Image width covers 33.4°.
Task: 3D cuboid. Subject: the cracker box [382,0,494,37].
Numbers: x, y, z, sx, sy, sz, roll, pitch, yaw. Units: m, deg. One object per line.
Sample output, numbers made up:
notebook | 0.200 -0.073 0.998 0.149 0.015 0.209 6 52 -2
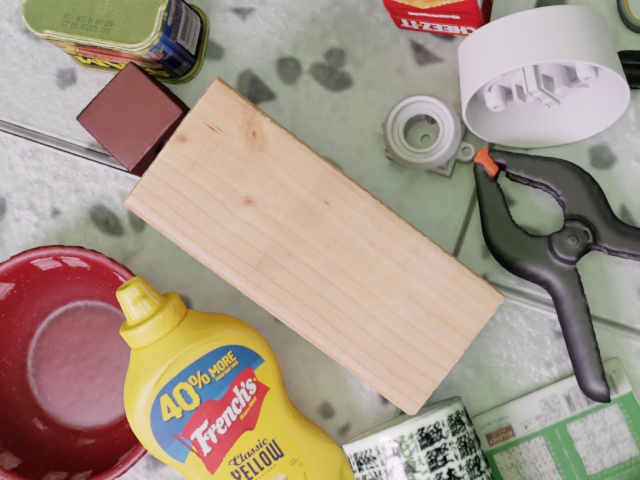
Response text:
cracker box | 0.069 -0.222 0.605 0.072 0.213 0.164 10 88 13

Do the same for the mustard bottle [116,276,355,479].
mustard bottle | -0.063 0.103 0.650 0.096 0.058 0.191 -36 106 -10

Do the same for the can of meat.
can of meat | -0.134 -0.145 0.705 0.102 0.084 0.057 11 88 11

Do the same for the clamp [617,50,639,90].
clamp | 0.284 -0.095 0.633 0.210 0.036 0.165 -31 56 -3

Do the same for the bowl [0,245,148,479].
bowl | -0.165 0.085 0.711 0.162 0.055 0.162 -1 86 11

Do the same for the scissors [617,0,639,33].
scissors | 0.252 -0.220 0.671 0.096 0.016 0.202 23 91 10

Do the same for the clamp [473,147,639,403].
clamp | 0.154 0.014 0.661 0.171 0.039 0.120 36 83 16

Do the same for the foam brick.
foam brick | -0.111 -0.074 0.700 0.051 0.078 0.053 44 94 12

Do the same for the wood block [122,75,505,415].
wood block | -0.005 0.001 0.638 0.206 0.091 0.090 37 94 -7
